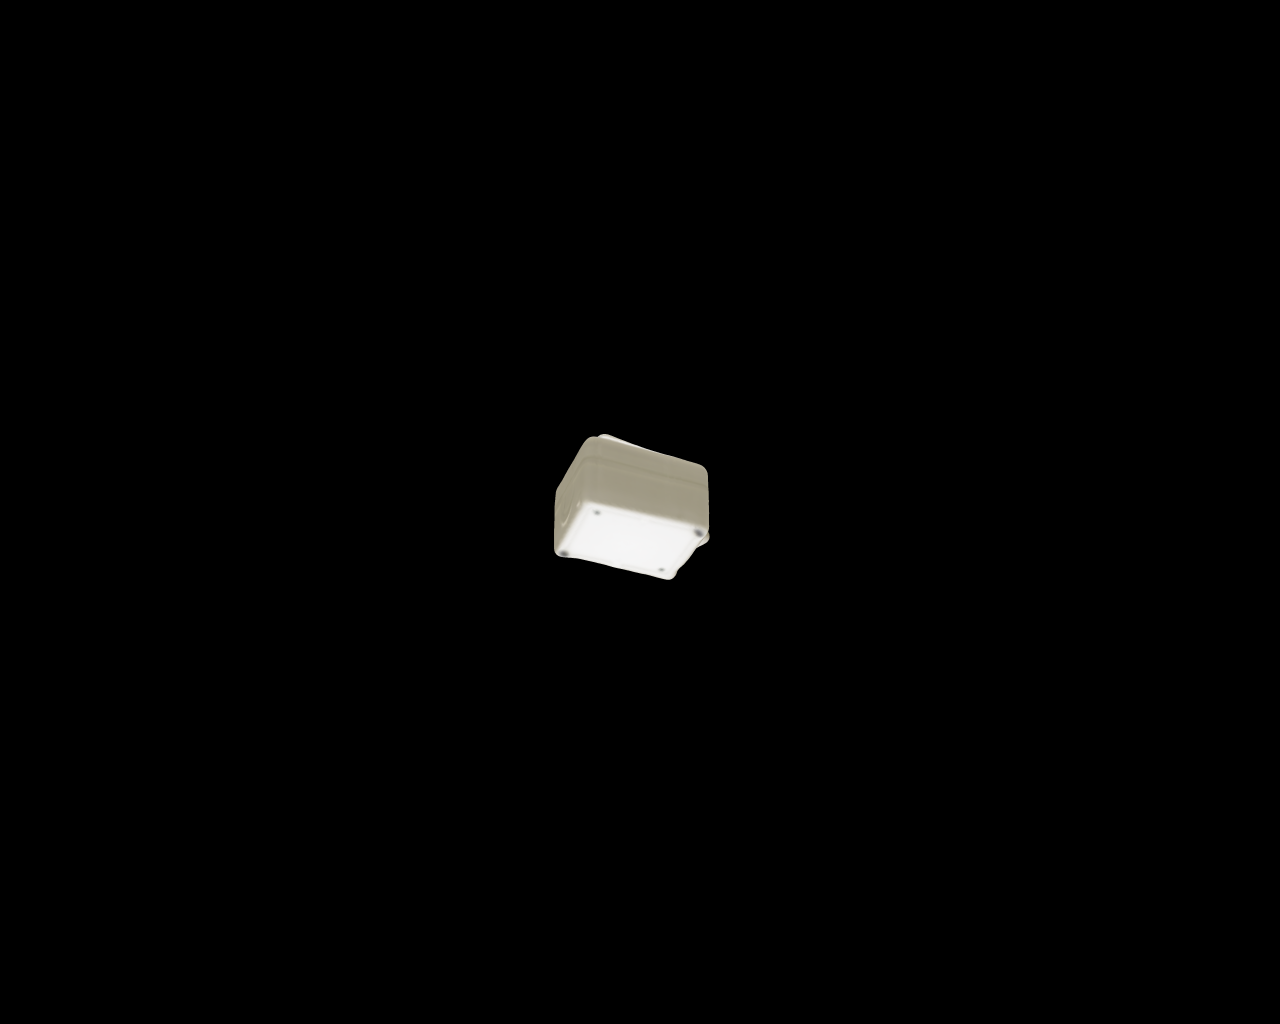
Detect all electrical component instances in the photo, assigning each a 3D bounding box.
[{"bbox_3d":[0.001,-0.003,0.650,0.096,0.061,0.061,14,-40,-17],"label":"electrical component"}]
